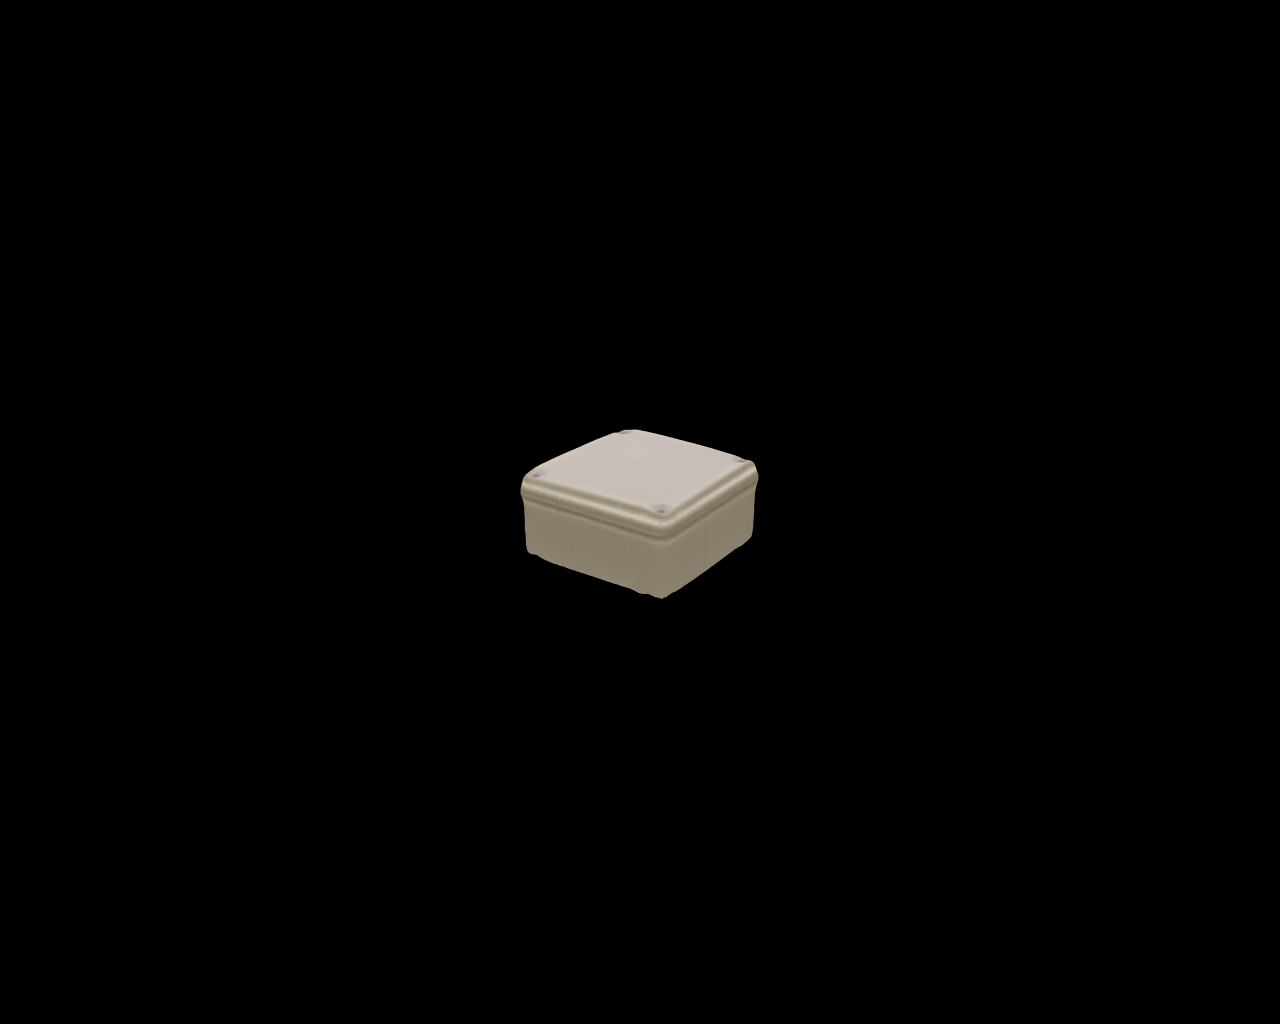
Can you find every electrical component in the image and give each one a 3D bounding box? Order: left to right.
[{"bbox_3d":[0.001,-0.003,0.650,0.109,0.056,0.109,17,29,32],"label":"electrical component"}]
